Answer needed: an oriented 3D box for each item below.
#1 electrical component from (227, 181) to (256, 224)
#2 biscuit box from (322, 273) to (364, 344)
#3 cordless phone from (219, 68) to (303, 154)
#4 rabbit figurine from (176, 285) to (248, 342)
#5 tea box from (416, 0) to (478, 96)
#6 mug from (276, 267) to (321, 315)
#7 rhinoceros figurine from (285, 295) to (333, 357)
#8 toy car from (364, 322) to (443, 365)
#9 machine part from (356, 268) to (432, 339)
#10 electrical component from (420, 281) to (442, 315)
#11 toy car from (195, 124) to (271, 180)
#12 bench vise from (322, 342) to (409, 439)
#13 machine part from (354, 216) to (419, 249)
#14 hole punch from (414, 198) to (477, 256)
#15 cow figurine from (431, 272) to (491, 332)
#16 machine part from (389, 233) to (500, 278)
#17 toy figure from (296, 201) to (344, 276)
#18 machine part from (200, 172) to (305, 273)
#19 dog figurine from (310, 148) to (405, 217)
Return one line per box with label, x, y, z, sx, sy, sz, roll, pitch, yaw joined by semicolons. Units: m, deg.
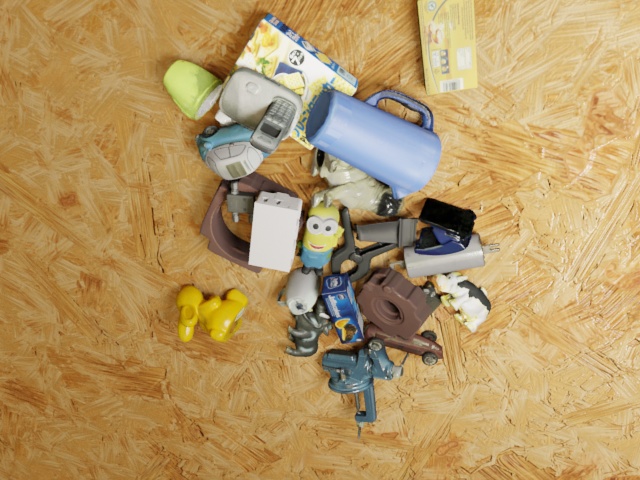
electrical component;-0.162;-0.078;1.122;0.063;0.021;0.093;4;120;5
biscuit box;0.057;0.166;1.284;0.063;0.059;0.202;-9;132;13
cordless phone;-0.118;-0.219;0.961;0.146;0.184;0.088;26;127;-8
rabbit figurine;-0.289;0.182;1.333;0.173;0.162;0.121;32;133;9
tea box;0.230;-0.358;0.974;0.098;0.068;0.169;-5;118;10
mug;-0.056;0.128;1.277;0.110;0.107;0.080;-16;115;14
rhinoceros figurine;-0.025;0.220;1.346;0.112;0.073;0.190;16;121;0
toy car;0.207;0.243;1.317;0.202;0.089;0.053;15;125;0
machine part;0.168;0.150;1.245;0.180;0.056;0.179;25;139;23
electrical component;0.246;0.149;1.282;0.078;0.045;0.102;34;119;-10
toy car;-0.174;-0.174;1.106;0.162;0.103;0.109;-9;145;10
bench vise;0.115;0.372;1.377;0.224;0.129;0.240;-2;103;18
machine part;0.143;-0.016;1.168;0.139;0.039;0.084;2;124;1
hole punch;0.263;-0.017;1.138;0.116;0.142;0.092;19;120;13
cow figurine;0.331;0.123;1.238;0.098;0.068;0.167;-40;113;-3
machine part;0.274;0.035;1.194;0.243;0.079;0.079;-10;118;14
toy figure;-0.006;-0.004;1.210;0.082;0.089;0.180;-7;134;-20
machine part;-0.150;-0.041;1.205;0.201;0.087;0.201;26;119;-8
dog figurine;0.087;-0.134;1.126;0.190;0.121;0.172;-1;105;-21
